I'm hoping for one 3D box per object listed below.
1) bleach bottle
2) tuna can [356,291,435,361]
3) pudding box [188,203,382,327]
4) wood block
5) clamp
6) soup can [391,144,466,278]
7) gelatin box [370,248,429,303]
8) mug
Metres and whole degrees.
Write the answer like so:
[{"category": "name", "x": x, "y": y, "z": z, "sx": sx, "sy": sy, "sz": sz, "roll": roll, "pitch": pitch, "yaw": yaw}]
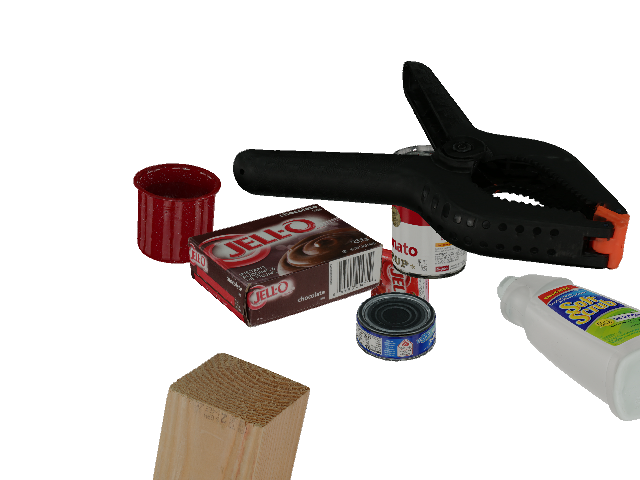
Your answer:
[{"category": "bleach bottle", "x": 0.242, "y": 0.085, "z": 1.017, "sx": 0.102, "sy": 0.068, "sz": 0.251, "roll": -14, "pitch": 20, "yaw": -20}, {"category": "tuna can", "x": 0.081, "y": 0.091, "z": 1.141, "sx": 0.086, "sy": 0.034, "sz": 0.086, "roll": -1, "pitch": 30, "yaw": 1}, {"category": "pudding box", "x": -0.026, "y": 0.015, "z": 0.764, "sx": 0.113, "sy": 0.039, "sz": 0.090, "roll": -14, "pitch": 29, "yaw": -29}, {"category": "wood block", "x": -0.085, "y": 0.213, "z": 0.898, "sx": 0.090, "sy": 0.206, "sz": 0.090, "roll": 19, "pitch": 21, "yaw": 19}, {"category": "clamp", "x": 0.066, "y": -0.034, "z": 0.587, "sx": 0.164, "sy": 0.036, "sz": 0.210, "roll": -28, "pitch": 44, "yaw": -31}, {"category": "soup can", "x": 0.096, "y": -0.026, "z": 0.936, "sx": 0.068, "sy": 0.102, "sz": 0.068, "roll": -1, "pitch": 23, "yaw": 0}, {"category": "gelatin box", "x": 0.099, "y": 0.059, "z": 1.351, "sx": 0.073, "sy": 0.089, "sz": 0.030, "roll": 15, "pitch": 33, "yaw": 33}, {"category": "mug", "x": -0.161, "y": -0.033, "z": 1.162, "sx": 0.093, "sy": 0.081, "sz": 0.117, "roll": -7, "pitch": 30, "yaw": -24}]
